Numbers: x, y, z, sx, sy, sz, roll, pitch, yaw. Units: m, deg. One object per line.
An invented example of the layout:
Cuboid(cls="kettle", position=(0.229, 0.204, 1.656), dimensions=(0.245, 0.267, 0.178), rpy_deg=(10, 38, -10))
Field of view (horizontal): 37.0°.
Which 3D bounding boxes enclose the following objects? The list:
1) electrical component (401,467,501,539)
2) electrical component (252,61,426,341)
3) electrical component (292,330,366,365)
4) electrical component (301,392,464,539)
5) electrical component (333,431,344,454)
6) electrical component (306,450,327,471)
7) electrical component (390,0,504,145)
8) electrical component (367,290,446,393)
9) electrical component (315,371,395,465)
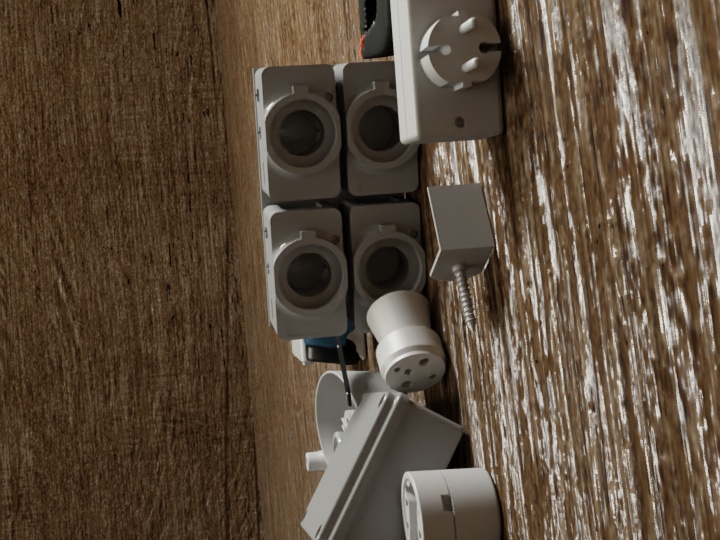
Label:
Cuboid(cls="electrical component", position=(0.053, 0.144, 0.631), dimensions=(0.055, 0.047, 0.055), rpy_deg=(175, 90, -80))
Cuboid(cls="electrical component", position=(-0.014, -0.050, 0.754), dimensions=(0.060, 0.105, 0.186), rpy_deg=(-139, 45, -75))
Cuboid(cls="electrical component", position=(-0.032, 0.054, 1.032), dimensions=(0.096, 0.062, 0.061), rpy_deg=(-170, 75, -80))
Cuboid(cls="electrical component", position=(0.012, 0.139, 0.710), dimensions=(0.108, 0.056, 0.109), rpy_deg=(-63, 5, -10))
Cuboid(cls="electrical component", position=(0.016, 0.138, 0.790), dimensions=(0.044, 0.065, 0.044), rpy_deg=(175, 90, -80))
Cuboid(cls="electrical component", position=(-0.020, 0.179, 1.024), dimensions=(0.048, 0.062, 0.048), rpy_deg=(175, 90, -80))
Cuboid(cls="electrical component", position=(0.048, -0.108, 0.541), dimensions=(0.076, 0.047, 0.083), rpy_deg=(-167, 72, -80))
Cuboid(cls="electrical component", position=(0.031, 0.048, 0.720), dimensions=(0.045, 0.045, 0.055), rpy_deg=(95, 166, -45))
Cuboid(cls="electrical component", position=(0.003, 0.128, 0.865), dimensions=(0.099, 0.064, 0.099), rpy_deg=(175, 90, -81))
